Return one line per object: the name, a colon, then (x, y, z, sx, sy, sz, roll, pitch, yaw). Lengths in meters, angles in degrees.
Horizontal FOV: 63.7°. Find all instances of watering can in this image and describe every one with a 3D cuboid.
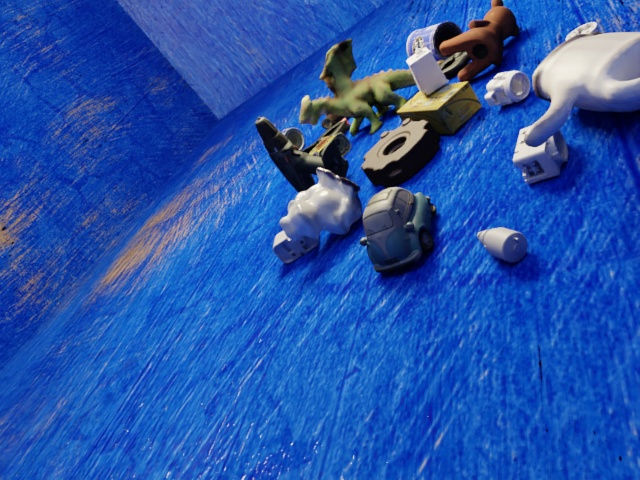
watering can: (0.393, -0.228, 0.743, 0.349, 0.102, 0.227, -24, 24, -7)

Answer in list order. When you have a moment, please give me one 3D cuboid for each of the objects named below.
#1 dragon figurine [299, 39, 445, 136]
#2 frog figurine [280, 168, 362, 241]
dragon figurine: (0.117, -0.431, 1.396, 0.409, 0.240, 0.124, -39, 17, 7)
frog figurine: (0.003, -0.052, 1.042, 0.160, 0.138, 0.121, -54, -20, -7)
